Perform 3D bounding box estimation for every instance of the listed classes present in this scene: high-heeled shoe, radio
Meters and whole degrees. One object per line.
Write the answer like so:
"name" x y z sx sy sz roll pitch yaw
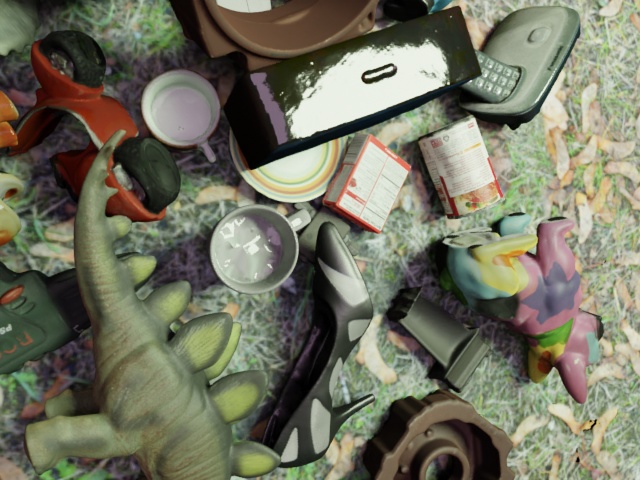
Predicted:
"high-heeled shoe" -0.019 0.113 0.557 0.145 0.086 0.248 -18 105 -20
"radio" 0.027 -0.143 0.524 0.230 0.131 0.073 -23 97 -18

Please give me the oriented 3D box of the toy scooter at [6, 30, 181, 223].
"toy scooter" -0.222 -0.084 0.495 0.135 0.075 0.183 -24 106 19

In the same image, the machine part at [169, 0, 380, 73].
"machine part" -0.028 -0.247 0.426 0.201 0.200 0.087 -27 55 -16

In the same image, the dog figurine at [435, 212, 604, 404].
"dog figurine" 0.238 0.086 0.621 0.191 0.108 0.219 -17 98 -20

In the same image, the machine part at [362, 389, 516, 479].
"machine part" 0.137 0.264 0.623 0.179 0.056 0.179 -1 93 -16

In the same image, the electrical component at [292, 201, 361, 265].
"electrical component" -0.001 -0.002 0.596 0.094 0.021 0.063 38 82 -14

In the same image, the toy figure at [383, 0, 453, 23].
"toy figure" 0.139 -0.316 0.599 0.089 0.082 0.180 37 74 -33

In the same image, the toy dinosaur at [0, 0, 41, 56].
"toy dinosaur" -0.186 -0.274 0.457 0.405 0.192 0.131 -17 72 -14

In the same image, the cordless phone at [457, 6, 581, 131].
"cordless phone" 0.185 -0.224 0.621 0.184 0.088 0.146 29 84 4

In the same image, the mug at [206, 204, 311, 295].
"mug" -0.065 0.000 0.535 0.109 0.107 0.080 -39 102 -16

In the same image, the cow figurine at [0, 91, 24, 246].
"cow figurine" -0.303 -0.075 0.408 0.127 0.085 0.195 -42 96 -31

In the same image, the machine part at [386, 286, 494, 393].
"machine part" 0.139 0.113 0.631 0.084 0.039 0.139 -46 103 -5

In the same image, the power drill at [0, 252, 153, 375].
"power drill" -0.304 0.020 0.492 0.232 0.086 0.207 -38 107 -11

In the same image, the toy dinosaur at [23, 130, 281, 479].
"toy dinosaur" -0.150 0.146 0.493 0.199 0.105 0.470 -23 114 -15
